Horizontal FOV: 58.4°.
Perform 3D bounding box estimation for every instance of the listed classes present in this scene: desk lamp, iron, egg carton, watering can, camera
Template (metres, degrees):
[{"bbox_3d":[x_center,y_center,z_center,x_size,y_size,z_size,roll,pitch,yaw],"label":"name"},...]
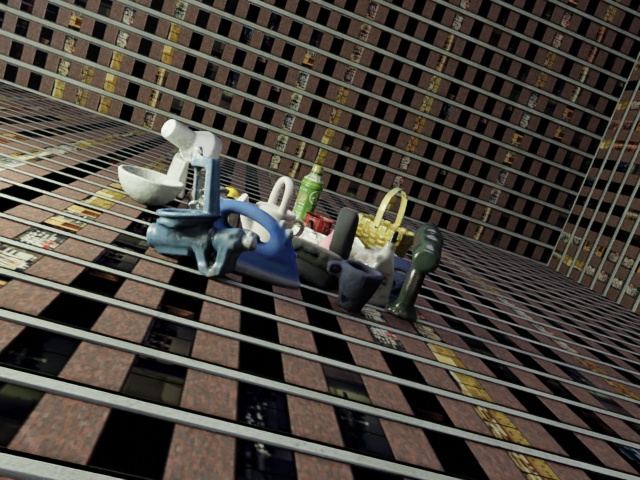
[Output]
[{"bbox_3d":[-0.409,-0.236,1.684,0.117,0.213,0.204,28,13,40],"label":"desk lamp"},{"bbox_3d":[-0.141,-0.007,1.179,0.258,0.141,0.119,20,10,2],"label":"iron"},{"bbox_3d":[0.163,0.075,1.534,0.151,0.069,0.107,12,12,-37],"label":"egg carton"},{"bbox_3d":[-0.114,-0.058,1.350,0.173,0.194,0.100,9,14,-46],"label":"watering can"},{"bbox_3d":[-0.255,-0.089,1.515,0.142,0.101,0.137,24,11,23],"label":"camera"}]

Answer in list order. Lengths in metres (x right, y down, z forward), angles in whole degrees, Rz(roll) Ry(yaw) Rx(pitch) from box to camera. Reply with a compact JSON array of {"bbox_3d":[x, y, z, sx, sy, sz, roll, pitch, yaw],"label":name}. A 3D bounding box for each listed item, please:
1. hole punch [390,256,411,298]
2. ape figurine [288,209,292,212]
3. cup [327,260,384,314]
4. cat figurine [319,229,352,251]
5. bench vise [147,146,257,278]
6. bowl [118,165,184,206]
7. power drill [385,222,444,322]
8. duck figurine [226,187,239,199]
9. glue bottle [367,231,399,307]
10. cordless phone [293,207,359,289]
[{"bbox_3d":[0.192,0.095,1.422,0.109,0.091,0.101,17,10,-17],"label":"hole punch"},{"bbox_3d":[-0.100,-0.040,1.578,0.078,0.092,0.075,12,13,-38],"label":"ape figurine"},{"bbox_3d":[0.060,0.095,1.156,0.118,0.095,0.091,17,10,-13],"label":"cup"},{"bbox_3d":[0.036,0.033,1.374,0.067,0.118,0.128,27,12,36],"label":"cat figurine"},{"bbox_3d":[-0.205,-0.053,1.079,0.207,0.220,0.121,19,10,-4],"label":"bench vise"},{"bbox_3d":[-0.439,-0.132,1.468,0.167,0.075,0.167,19,10,-3],"label":"bowl"},{"bbox_3d":[0.217,0.067,1.281,0.075,0.208,0.230,20,10,4],"label":"power drill"},{"bbox_3d":[-0.269,-0.110,1.646,0.104,0.086,0.077,21,10,7],"label":"duck figurine"},{"bbox_3d":[0.138,0.059,1.269,0.078,0.173,0.037,15,11,-23],"label":"glue bottle"},{"bbox_3d":[0.012,0.005,1.286,0.147,0.185,0.094,24,11,24],"label":"cordless phone"}]
